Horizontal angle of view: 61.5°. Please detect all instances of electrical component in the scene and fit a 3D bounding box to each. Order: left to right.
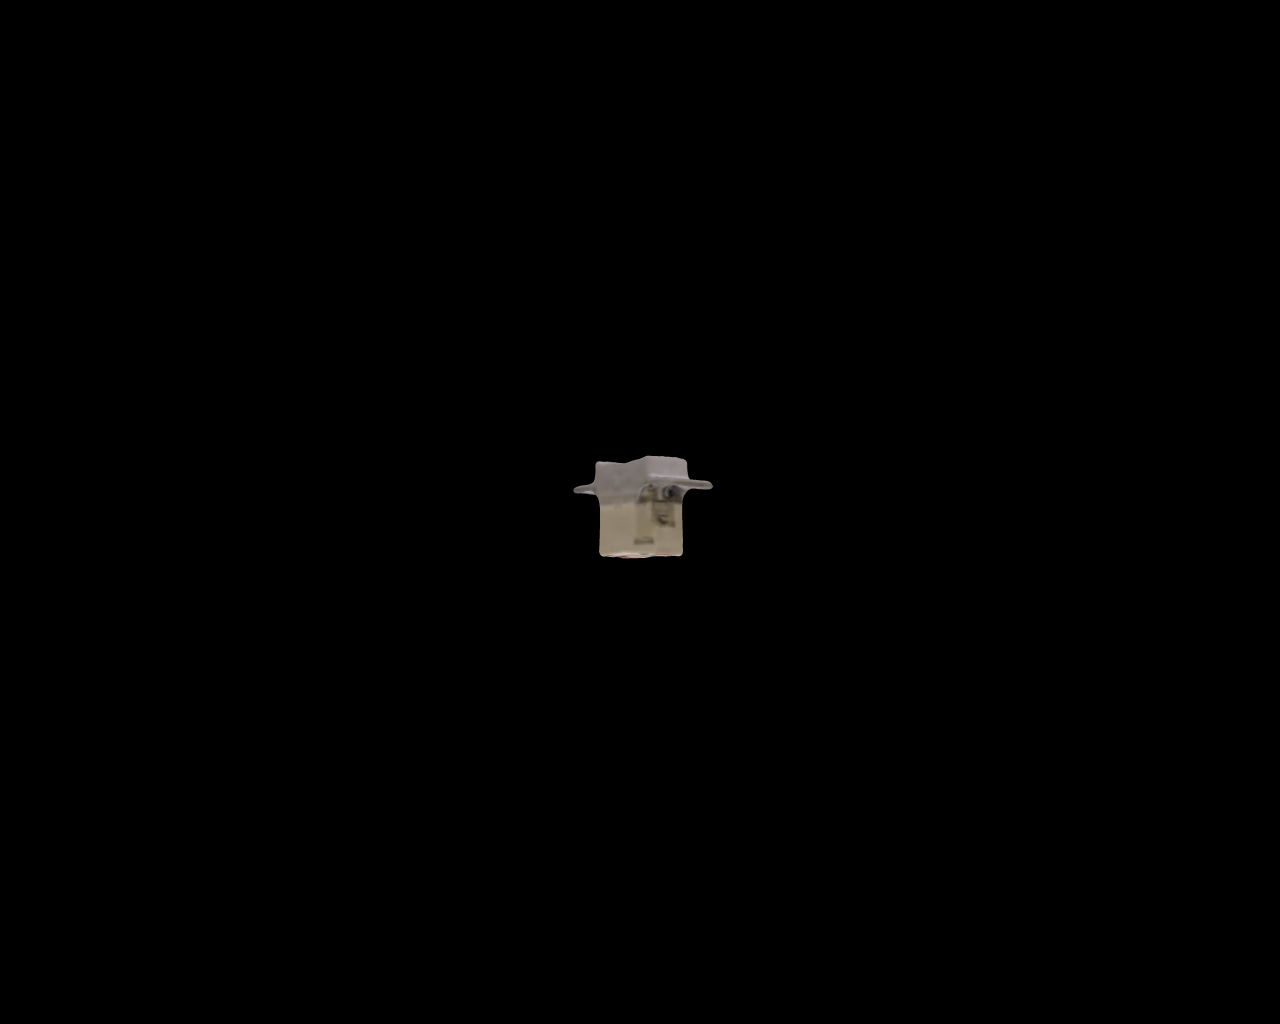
[{"bbox_3d":[0.001,-0.003,0.650,0.081,0.063,0.042,-4,-6,43],"label":"electrical component"}]
